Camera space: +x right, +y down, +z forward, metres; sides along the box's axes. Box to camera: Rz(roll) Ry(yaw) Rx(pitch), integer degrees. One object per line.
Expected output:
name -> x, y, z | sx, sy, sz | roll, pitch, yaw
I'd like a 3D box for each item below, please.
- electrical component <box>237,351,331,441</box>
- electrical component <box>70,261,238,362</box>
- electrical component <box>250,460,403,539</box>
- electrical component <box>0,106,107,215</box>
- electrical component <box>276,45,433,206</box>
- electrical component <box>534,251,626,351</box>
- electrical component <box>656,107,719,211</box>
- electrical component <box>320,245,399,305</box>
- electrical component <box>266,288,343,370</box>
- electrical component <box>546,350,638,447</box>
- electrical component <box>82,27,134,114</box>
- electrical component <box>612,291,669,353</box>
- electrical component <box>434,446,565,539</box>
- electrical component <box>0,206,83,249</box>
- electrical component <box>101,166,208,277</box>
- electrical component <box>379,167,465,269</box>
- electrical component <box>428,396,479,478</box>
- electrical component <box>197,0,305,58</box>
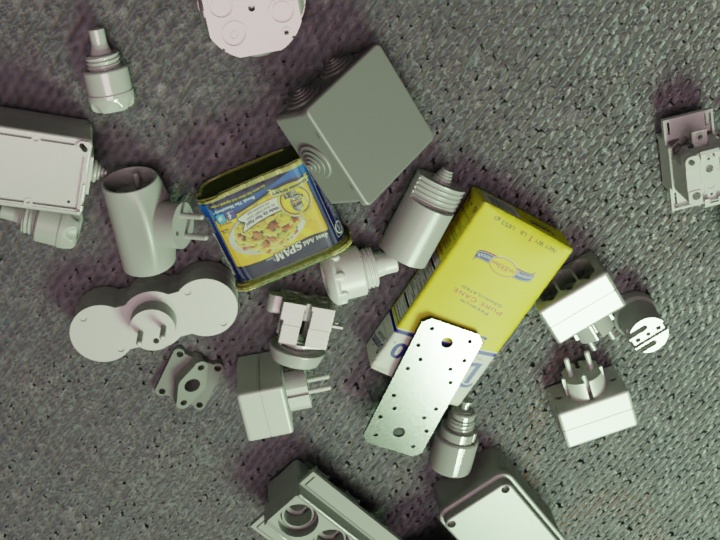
electrical component -> -0.063, 0.102, 0.916 | 0.077, 0.065, 0.047 | -11, 115, -1
electrical component -> -0.167, 0.040, 0.872 | 0.138, 0.073, 0.052 | -14, 115, 0
electrical component -> -0.029, 0.233, 0.981 | 0.079, 0.063, 0.121 | -43, 112, 13
electrical component -> -0.242, -0.084, 0.818 | 0.096, 0.061, 0.061 | 7, 114, -18
electrical component -> -0.005, -0.108, 0.814 | 0.099, 0.048, 0.099 | -47, 117, -28
electrical component -> 0.193, 0.037, 0.923 | 0.066, 0.047, 0.076 | -32, 114, 9
electrical component -> 0.272, -0.084, 0.867 | 0.042, 0.063, 0.081 | -14, 116, 1
electrical component -> 0.000, 0.000, 0.889 | 0.062, 0.048, 0.048 | -14, 115, -7
electrical component -> -0.049, 0.050, 0.906 | 0.066, 0.048, 0.055 | 10, 106, -10
electrical component -> 0.201, 0.106, 0.956 | 0.066, 0.047, 0.076 | -19, 115, 3
electrical component -> -0.191, -0.150, 0.804 | 0.035, 0.035, 0.061 | -9, 113, -2
electrical component -> 0.243, 0.046, 0.933 | 0.040, 0.046, 0.040 | -2, 115, -4
electrical component -> 0.130, 0.232, 1.001 | 0.078, 0.057, 0.113 | -35, 113, 10
electrical component -> -0.252, -0.039, 0.849 | 0.061, 0.035, 0.035 | 14, 112, -9
electrical component -> -0.156, -0.036, 0.840 | 0.079, 0.043, 0.077 | 5, 125, 17
electrical component -> 0.053, -0.047, 0.872 | 0.043, 0.043, 0.081 | 22, 110, -15
electrical component -> 0.087, 0.150, 0.967 | 0.040, 0.040, 0.078 | 7, 114, -9
electrical component -> -0.079, -0.196, 0.785 | 0.080, 0.051, 0.080 | -2, 115, -5
